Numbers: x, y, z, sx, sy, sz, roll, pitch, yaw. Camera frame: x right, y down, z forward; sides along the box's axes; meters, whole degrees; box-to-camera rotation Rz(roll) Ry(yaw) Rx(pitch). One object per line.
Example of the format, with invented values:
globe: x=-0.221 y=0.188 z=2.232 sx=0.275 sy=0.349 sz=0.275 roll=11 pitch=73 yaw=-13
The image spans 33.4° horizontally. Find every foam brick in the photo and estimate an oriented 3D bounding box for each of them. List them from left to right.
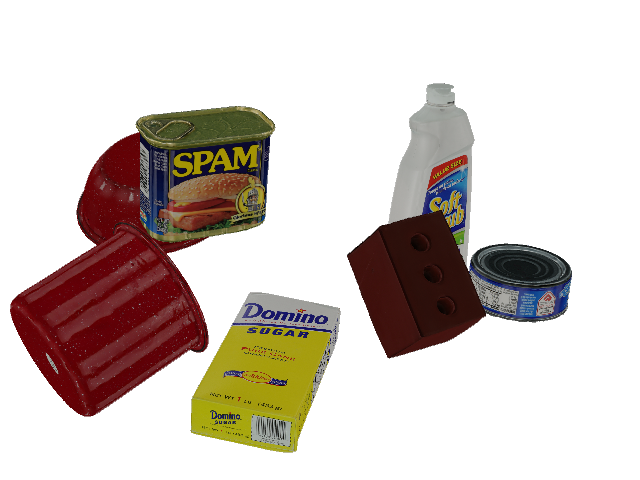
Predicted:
foam brick: x=0.062 y=0.029 z=0.696 sx=0.052 sy=0.078 sz=0.051 roll=-15 pitch=-14 yaw=-30

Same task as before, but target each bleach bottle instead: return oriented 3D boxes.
bleach bottle: x=0.120 y=-0.048 z=1.194 sx=0.102 sy=0.251 sz=0.068 roll=-9 pitch=22 yaw=-26

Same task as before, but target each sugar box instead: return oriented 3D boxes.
sugar box: x=-0.045 y=0.112 z=0.957 sx=0.093 sy=0.048 sz=0.176 roll=10 pitch=32 yaw=8

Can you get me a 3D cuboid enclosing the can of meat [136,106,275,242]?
can of meat: x=-0.089 y=-0.051 z=0.818 sx=0.101 sy=0.084 sz=0.057 roll=-9 pitch=31 yaw=-25

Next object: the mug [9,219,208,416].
mug: x=-0.130 y=0.050 z=0.633 sx=0.081 sy=0.093 sz=0.117 roll=-35 pitch=8 yaw=-25

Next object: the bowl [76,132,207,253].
bowl: x=-0.161 y=-0.058 z=1.028 sx=0.162 sy=0.055 sz=0.162 roll=-4 pitch=42 yaw=3

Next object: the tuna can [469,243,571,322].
tuna can: x=0.166 y=0.034 z=0.895 sx=0.086 sy=0.034 sz=0.086 roll=3 pitch=24 yaw=-1
